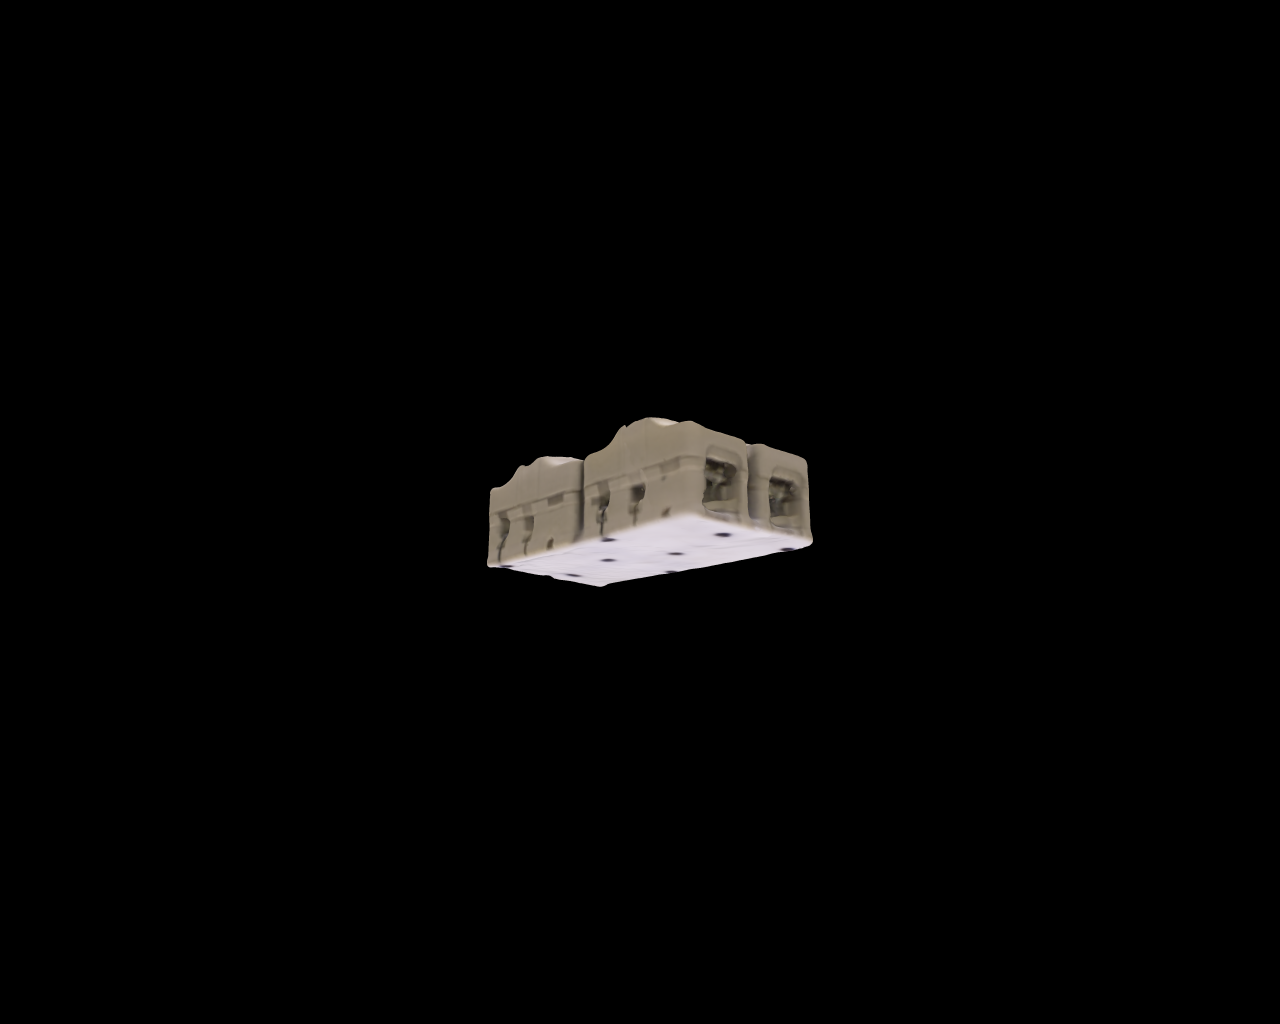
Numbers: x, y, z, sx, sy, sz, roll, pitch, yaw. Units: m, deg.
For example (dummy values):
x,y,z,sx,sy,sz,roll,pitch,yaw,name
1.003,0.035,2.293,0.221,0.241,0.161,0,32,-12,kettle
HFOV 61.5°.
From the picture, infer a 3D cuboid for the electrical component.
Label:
x,y,z,sx,sy,sz,roll,pitch,yaw,name
0.001,-0.003,0.650,0.105,0.060,0.186,14,-20,-42,electrical component
